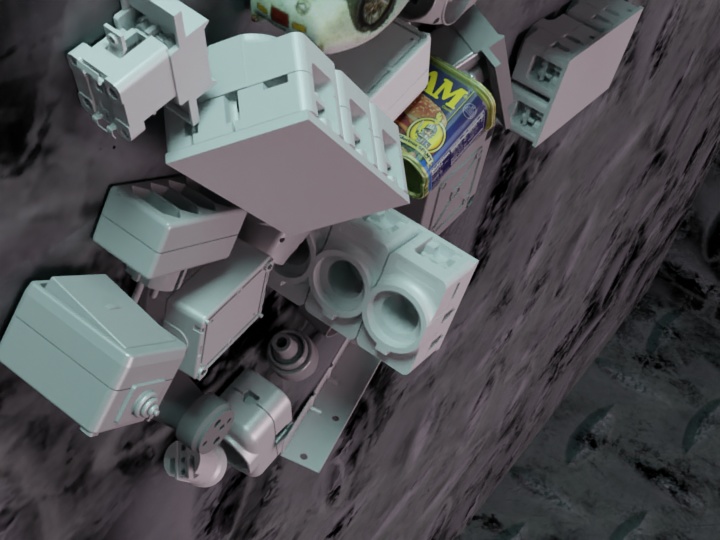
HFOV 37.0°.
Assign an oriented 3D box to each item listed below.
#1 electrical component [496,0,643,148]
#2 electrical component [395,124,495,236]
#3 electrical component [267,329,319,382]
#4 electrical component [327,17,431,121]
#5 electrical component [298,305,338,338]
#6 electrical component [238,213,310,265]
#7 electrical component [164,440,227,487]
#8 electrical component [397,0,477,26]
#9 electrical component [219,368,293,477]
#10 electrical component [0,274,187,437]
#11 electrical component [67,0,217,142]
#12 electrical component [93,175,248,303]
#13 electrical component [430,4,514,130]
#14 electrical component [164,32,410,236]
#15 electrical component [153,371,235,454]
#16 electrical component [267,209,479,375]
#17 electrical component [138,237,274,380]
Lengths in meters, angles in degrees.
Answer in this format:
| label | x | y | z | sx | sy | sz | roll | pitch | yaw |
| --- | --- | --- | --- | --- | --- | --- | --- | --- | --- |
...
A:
| label | x | y | z | sx | sy | sz | roll | pitch | yaw |
| --- | --- | --- | --- | --- | --- | --- | --- | --- | --- |
| electrical component | 0.223 | -0.222 | 1.156 | 0.186 | 0.060 | 0.105 | -38 | 154 | -44 |
| electrical component | 0.066 | -0.085 | 0.996 | 0.109 | 0.056 | 0.108 | -43 | 157 | -36 |
| electrical component | -0.062 | 0.073 | 0.954 | 0.043 | 0.043 | 0.062 | -53 | 160 | -11 |
| electrical component | 0.006 | -0.137 | 0.751 | 0.096 | 0.062 | 0.061 | -48 | 159 | -24 |
| electrical component | -0.007 | 0.016 | 0.958 | 0.099 | 0.064 | 0.099 | -53 | 171 | -13 |
| electrical component | -0.061 | -0.048 | 0.759 | 0.077 | 0.043 | 0.079 | -59 | 161 | 6 |
| electrical component | -0.140 | 0.163 | 0.912 | 0.040 | 0.040 | 0.046 | -56 | 156 | -2 |
| electrical component | 0.061 | -0.222 | 0.778 | 0.077 | 0.044 | 0.079 | -30 | 148 | -54 |
| electrical component | -0.099 | 0.139 | 0.953 | 0.059 | 0.054 | 0.095 | -47 | 159 | -27 |
| electrical component | -0.147 | 0.048 | 0.617 | 0.061 | 0.096 | 0.062 | -61 | 161 | 13 |
| electrical component | -0.112 | -0.104 | 0.548 | 0.064 | 0.042 | 0.081 | -44 | 157 | -24 |
| electrical component | -0.121 | -0.012 | 0.661 | 0.083 | 0.047 | 0.075 | -20 | 139 | -61 |
| electrical component | 0.088 | -0.165 | 0.905 | 0.063 | 0.078 | 0.121 | -34 | 160 | 1 |
| electrical component | -0.041 | -0.079 | 0.647 | 0.150 | 0.089 | 0.061 | 31 | 48 | -63 |
| electrical component | -0.130 | 0.109 | 0.823 | 0.045 | 0.055 | 0.045 | -48 | 159 | -25 |
| electrical component | 0.000 | 0.000 | 0.822 | 0.062 | 0.150 | 0.089 | -34 | 151 | -52 |
| electrical component | -0.105 | 0.015 | 0.737 | 0.096 | 0.061 | 0.061 | -47 | 160 | -44 |
